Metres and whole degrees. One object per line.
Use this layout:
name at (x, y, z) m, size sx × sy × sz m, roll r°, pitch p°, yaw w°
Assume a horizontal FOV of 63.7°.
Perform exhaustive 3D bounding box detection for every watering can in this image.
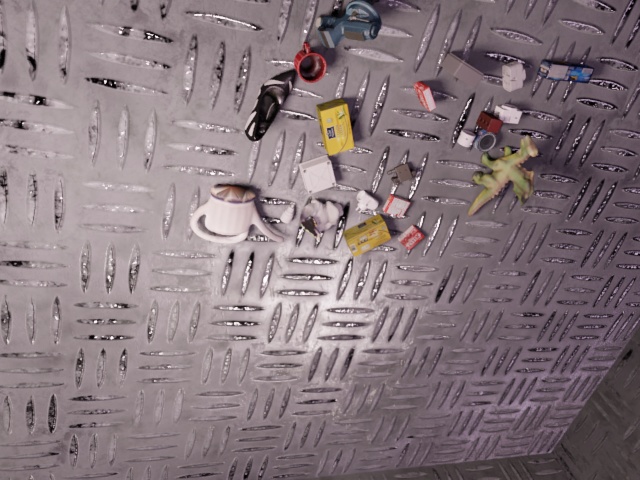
watering can at (-0.276, -0.084, 1.816) m, size 0.347 × 0.106 × 0.220 m, roll 4°, pitch 120°, yaw -21°

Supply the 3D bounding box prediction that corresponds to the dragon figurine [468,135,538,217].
dragon figurine at (0.718, -0.220, 1.991) m, size 0.122 × 0.247 × 0.402 m, roll 1°, pitch 119°, yaw -24°

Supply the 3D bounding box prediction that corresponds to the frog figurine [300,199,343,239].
frog figurine at (0.006, -0.097, 1.926) m, size 0.162 × 0.123 × 0.135 m, roll -47°, pitch 123°, yaw -31°
